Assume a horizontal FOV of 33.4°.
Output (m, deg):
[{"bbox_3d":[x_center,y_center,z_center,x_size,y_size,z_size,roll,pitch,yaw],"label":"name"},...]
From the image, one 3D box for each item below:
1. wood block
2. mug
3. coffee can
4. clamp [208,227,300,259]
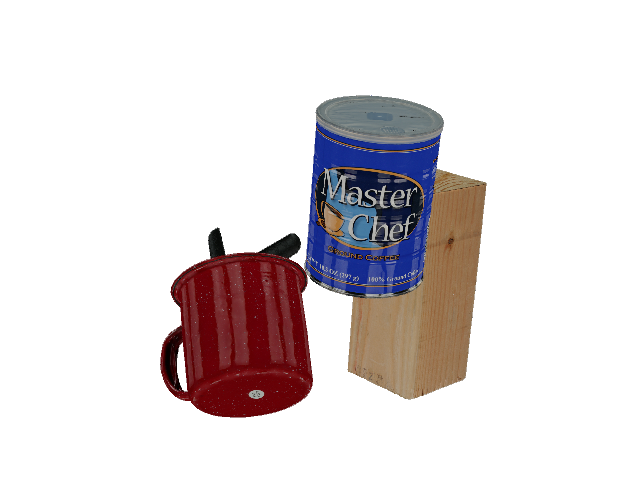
[{"bbox_3d":[0.094,0.039,1.056,0.090,0.206,0.090,-12,23,-42],"label":"wood block"},{"bbox_3d":[-0.060,0.070,0.708,0.117,0.081,0.093,-23,-32,24],"label":"mug"},{"bbox_3d":[0.042,-0.037,0.880,0.103,0.140,0.103,4,24,-2],"label":"coffee can"},{"bbox_3d":[-0.094,0.040,1.250,0.120,0.039,0.171,-6,37,19],"label":"clamp"}]
